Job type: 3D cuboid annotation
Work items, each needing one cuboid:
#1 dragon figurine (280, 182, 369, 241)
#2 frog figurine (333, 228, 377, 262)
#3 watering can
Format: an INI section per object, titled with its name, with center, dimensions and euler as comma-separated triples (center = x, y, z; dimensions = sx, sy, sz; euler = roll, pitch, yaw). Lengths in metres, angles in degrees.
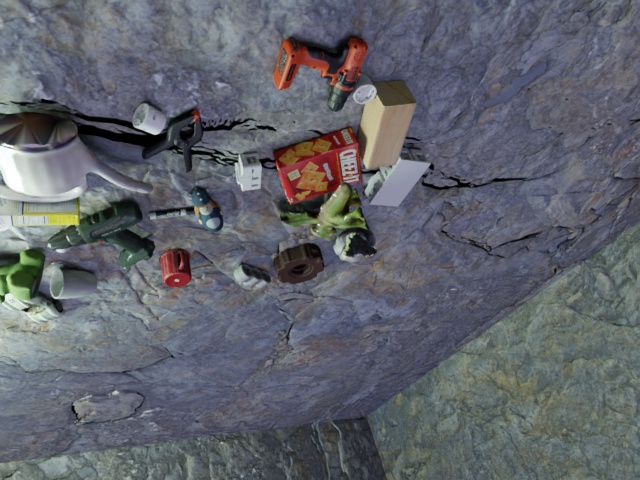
[dragon figurine]
center = 0.004, -0.073, 1.454
dimensions = 0.242, 0.124, 0.405
euler = -13, 162, 10
[frog figurine]
center = 0.113, 0.014, 1.709
dimensions = 0.137, 0.122, 0.159
euler = -27, -177, -4
[watering can]
center = -0.536, -0.164, 1.085
dimensions = 0.348, 0.106, 0.219
euler = -5, 143, -20
